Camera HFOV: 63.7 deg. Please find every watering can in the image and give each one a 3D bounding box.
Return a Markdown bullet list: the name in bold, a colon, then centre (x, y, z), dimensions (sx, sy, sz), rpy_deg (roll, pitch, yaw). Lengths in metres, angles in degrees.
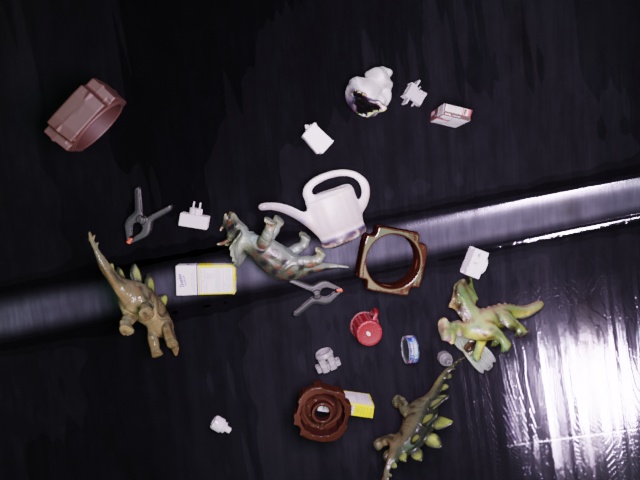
- **watering can**: centre (0.005, -0.078, 1.541), dimensions (0.350, 0.104, 0.223), rpy_deg (-22, 97, -17)

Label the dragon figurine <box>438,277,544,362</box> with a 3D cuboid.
- **dragon figurine**: centre (0.523, 0.221, 1.626), dimensions (0.415, 0.120, 0.244), rpy_deg (-32, 84, -30)

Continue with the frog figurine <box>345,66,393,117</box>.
- **frog figurine**: centre (0.151, -0.455, 1.553), dimensions (0.137, 0.120, 0.163), rpy_deg (17, 58, 0)
